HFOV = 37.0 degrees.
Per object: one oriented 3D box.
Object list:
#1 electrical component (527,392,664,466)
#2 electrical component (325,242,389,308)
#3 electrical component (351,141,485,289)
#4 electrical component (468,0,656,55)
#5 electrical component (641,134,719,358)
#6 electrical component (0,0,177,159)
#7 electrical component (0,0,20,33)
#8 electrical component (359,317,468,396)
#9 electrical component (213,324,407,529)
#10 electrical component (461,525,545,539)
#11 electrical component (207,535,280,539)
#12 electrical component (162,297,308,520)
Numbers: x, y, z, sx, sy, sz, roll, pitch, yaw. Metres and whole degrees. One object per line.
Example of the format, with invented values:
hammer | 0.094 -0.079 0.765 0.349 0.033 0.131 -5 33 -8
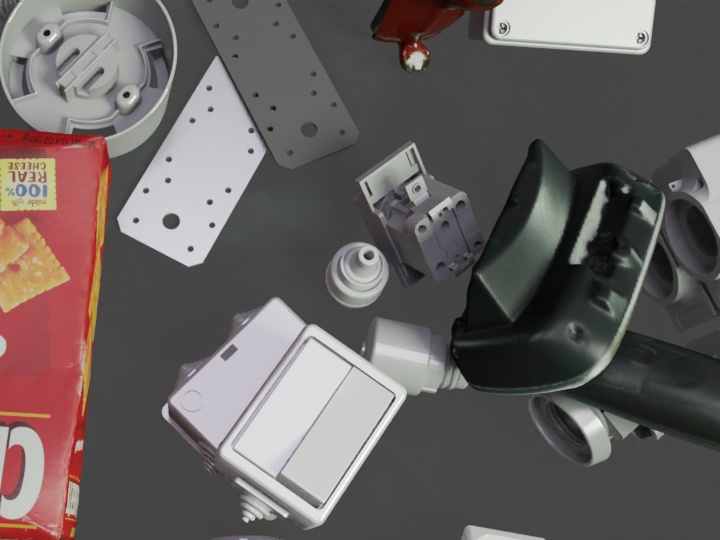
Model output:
electrical component | 0.134 0.075 0.619 0.057 0.058 0.078 -36 83 -20
electrical component | 0.000 0.000 0.615 0.035 0.061 0.035 2 74 -9
electrical component | 0.035 -0.027 0.621 0.042 0.064 0.081 -37 125 -16
electrical component | 0.129 -0.194 0.675 0.109 0.056 0.108 2 102 -9
electrical component | 0.227 0.022 0.624 0.060 0.105 0.186 -22 79 -15
electrical component | -0.156 -0.115 0.620 0.099 0.064 0.099 3 74 -9
electrical component | -0.248 -0.178 0.631 0.100 0.048 0.099 18 72 -4
electrical component | 0.035 0.052 0.617 0.078 0.040 0.040 12 73 -6
electrical component | -0.029 0.083 0.533 0.062 0.061 0.096 35 72 1
electrical component | 0.074 0.193 0.571 0.047 0.083 0.075 11 111 -6
electrical component | -0.060 0.168 0.540 0.099 0.099 0.064 1 68 -9
electrical component | -0.048 0.075 0.592 0.100 0.048 0.100 44 72 5
